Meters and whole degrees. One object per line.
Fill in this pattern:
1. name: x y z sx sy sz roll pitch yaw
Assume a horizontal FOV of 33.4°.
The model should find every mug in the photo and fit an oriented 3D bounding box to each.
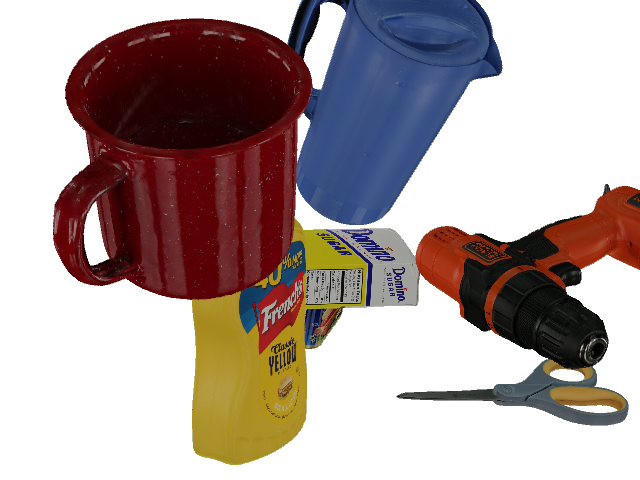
1. mug: -0.058 -0.024 0.423 0.093 0.081 0.117 26 48 24

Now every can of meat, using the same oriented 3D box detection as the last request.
1. can of meat: -0.006 0.057 1.161 0.057 0.084 0.102 18 31 15

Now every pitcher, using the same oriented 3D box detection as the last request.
1. pitcher: 0.048 -0.132 1.013 0.144 0.149 0.243 -13 -32 -30

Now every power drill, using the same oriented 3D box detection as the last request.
1. power drill: 0.187 0.021 0.760 0.187 0.057 0.185 -14 28 -25

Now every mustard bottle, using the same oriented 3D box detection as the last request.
1. mustard bottle: -0.044 0.038 0.682 0.058 0.192 0.096 10 17 30

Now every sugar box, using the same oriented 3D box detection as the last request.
1. sugar box: -0.013 0.022 0.890 0.176 0.048 0.093 -4 20 -10

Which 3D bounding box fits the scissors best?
1. scissors: 0.167 0.125 0.935 0.201 0.016 0.096 8 27 0
